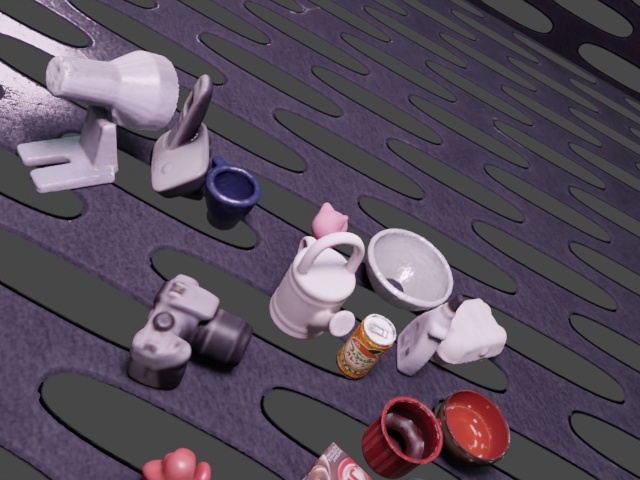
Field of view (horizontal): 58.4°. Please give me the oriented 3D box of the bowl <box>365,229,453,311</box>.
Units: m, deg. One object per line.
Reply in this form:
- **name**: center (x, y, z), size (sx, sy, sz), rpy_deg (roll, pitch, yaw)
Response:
- **bowl**: center (0.146, 0.065, 1.012), size (0.168, 0.074, 0.167), rpy_deg (16, 45, -16)

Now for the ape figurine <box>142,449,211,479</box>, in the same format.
- **ape figurine**: center (-0.160, 0.265, 0.643), size (0.078, 0.092, 0.076), rpy_deg (25, 43, -6)

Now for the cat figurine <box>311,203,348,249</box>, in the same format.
- **cat figurine**: center (0.009, 0.003, 0.960), size (0.067, 0.117, 0.128), rpy_deg (23, 43, -8)

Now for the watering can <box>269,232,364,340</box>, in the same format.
- **watering can**: center (0.006, 0.063, 0.847), size (0.101, 0.194, 0.172), rpy_deg (-19, 62, -40)

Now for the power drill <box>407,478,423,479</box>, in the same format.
- **power drill**: center (0.174, 0.354, 0.663), size (0.230, 0.208, 0.075), rpy_deg (24, 43, -8)

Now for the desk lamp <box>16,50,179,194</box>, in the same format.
- **desk lamp**: center (-0.336, -0.188, 0.873), size (0.204, 0.213, 0.117), rpy_deg (-19, 62, -40)

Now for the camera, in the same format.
- **camera**: center (-0.164, 0.125, 0.764), size (0.137, 0.100, 0.143), rpy_deg (25, 43, -7)

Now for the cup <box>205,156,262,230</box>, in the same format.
- **cup**: center (-0.160, -0.072, 0.952), size (0.092, 0.095, 0.117), rpy_deg (-13, 58, -37)

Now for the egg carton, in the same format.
- **egg carton**: center (0.246, 0.160, 0.984), size (0.151, 0.069, 0.107), rpy_deg (-5, 54, -33)

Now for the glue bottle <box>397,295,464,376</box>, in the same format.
- **glue bottle**: center (0.173, 0.139, 0.887), size (0.037, 0.173, 0.078), rpy_deg (21, 44, -10)

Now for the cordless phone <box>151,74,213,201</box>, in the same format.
- **cordless phone**: center (-0.216, -0.169, 0.943), size (0.094, 0.185, 0.147), rpy_deg (6, 48, -24)
